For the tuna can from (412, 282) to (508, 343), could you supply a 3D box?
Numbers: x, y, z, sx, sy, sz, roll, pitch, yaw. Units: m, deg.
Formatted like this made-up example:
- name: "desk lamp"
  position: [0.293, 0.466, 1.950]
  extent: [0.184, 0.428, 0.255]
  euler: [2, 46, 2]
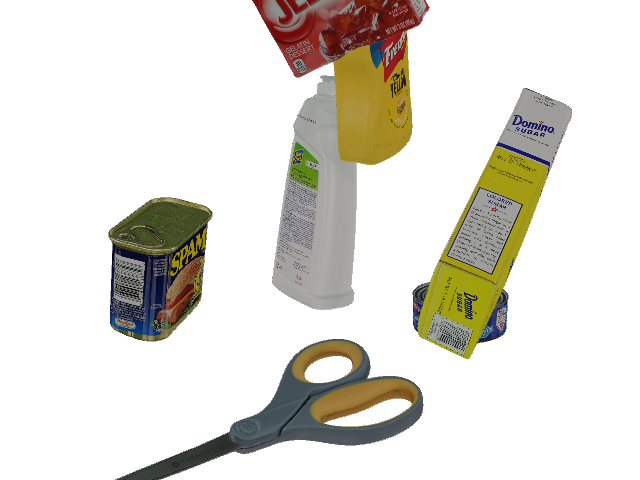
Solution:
- name: "tuna can"
  position: [0.125, 0.063, 0.962]
  extent: [0.086, 0.034, 0.086]
  euler: [-1, 16, 0]

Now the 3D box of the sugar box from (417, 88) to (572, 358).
- name: "sugar box"
  position: [0.123, -0.014, 0.741]
  extent: [0.048, 0.176, 0.093]
  euler: [25, -35, 12]

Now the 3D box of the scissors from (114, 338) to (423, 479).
- name: "scissors"
  position: [-0.040, 0.101, 0.630]
  extent: [0.201, 0.016, 0.096]
  euler: [-8, 33, -13]

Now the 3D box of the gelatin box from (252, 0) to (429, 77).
- name: "gelatin box"
  position: [0.007, -0.144, 0.616]
  extent: [0.089, 0.073, 0.030]
  euler: [-18, 24, 29]

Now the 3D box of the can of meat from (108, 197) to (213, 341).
- name: "can of meat"
  position: [-0.131, 0.023, 0.869]
  extent: [0.057, 0.084, 0.102]
  euler: [14, 25, 13]

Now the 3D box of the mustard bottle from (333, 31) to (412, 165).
- name: "mustard bottle"
  position: [0.043, -0.169, 0.915]
  extent: [0.058, 0.192, 0.096]
  euler: [11, 33, 26]

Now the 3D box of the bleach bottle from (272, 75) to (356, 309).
- name: "bleach bottle"
  position: [0.004, -0.056, 1.197]
  extent: [0.067, 0.251, 0.103]
  euler: [-7, 22, -40]
